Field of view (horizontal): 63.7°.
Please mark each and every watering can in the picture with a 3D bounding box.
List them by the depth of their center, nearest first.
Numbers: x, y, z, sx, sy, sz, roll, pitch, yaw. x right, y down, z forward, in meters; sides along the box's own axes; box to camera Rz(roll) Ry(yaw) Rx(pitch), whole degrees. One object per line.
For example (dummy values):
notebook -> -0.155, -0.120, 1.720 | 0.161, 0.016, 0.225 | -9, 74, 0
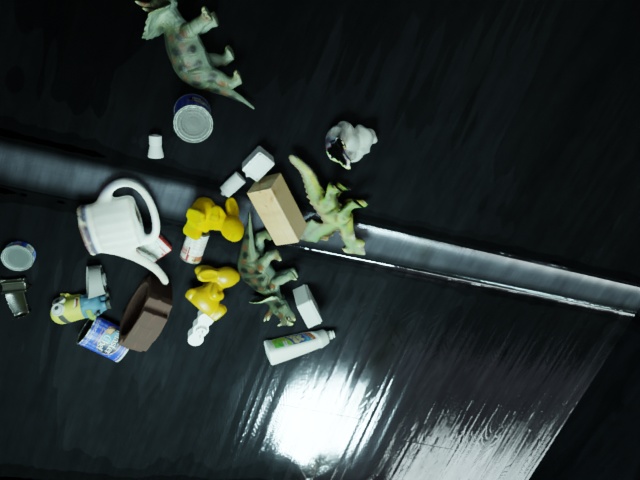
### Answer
watering can -> -0.582, -0.007, 1.524 | 0.225, 0.105, 0.343 | -12, 106, -9

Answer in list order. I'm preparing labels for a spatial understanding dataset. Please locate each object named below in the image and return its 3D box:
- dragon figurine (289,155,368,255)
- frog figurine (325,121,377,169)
dragon figurine -> 0.005, -0.084, 1.672 | 0.407, 0.125, 0.240 | 34, 112, -17
frog figurine -> 0.096, -0.309, 1.596 | 0.162, 0.122, 0.135 | -45, 116, -32
